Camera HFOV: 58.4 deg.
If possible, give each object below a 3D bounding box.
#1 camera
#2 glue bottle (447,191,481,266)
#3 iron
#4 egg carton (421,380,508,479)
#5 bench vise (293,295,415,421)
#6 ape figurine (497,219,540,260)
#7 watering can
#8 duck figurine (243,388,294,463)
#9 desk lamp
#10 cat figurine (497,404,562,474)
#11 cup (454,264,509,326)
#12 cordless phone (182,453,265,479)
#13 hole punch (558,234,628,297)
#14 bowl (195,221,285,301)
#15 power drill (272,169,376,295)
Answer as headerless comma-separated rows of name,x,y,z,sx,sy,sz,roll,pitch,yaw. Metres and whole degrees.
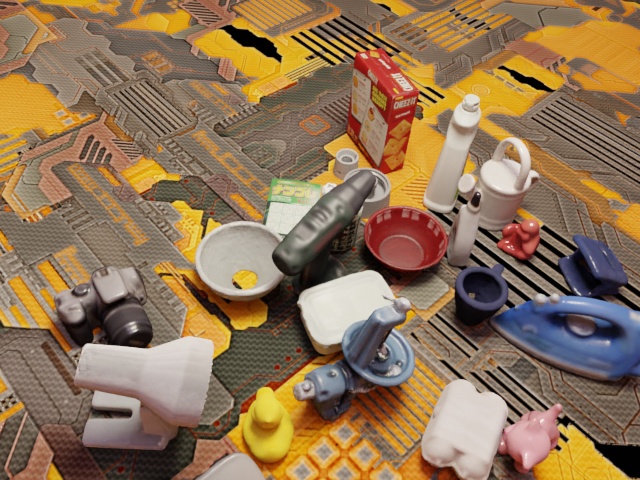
camera,-0.345,0.121,0.942,0.143,0.101,0.136,-25,57,-23
glue bottle,0.274,-0.029,1.073,0.037,0.173,0.078,4,50,-1
iron,0.433,0.140,0.969,0.258,0.141,0.119,14,51,7
egg carton,0.221,0.289,0.875,0.107,0.069,0.150,23,53,14
bench vise,0.067,0.182,0.852,0.121,0.220,0.208,37,57,23
ape figurine,0.399,-0.008,1.119,0.076,0.092,0.077,-3,51,-7
watering can,0.358,-0.114,1.136,0.173,0.194,0.100,-31,59,-26
duck figurine,-0.077,0.271,0.853,0.077,0.086,0.104,-6,51,-9
desk lamp,-0.244,0.215,0.801,0.203,0.213,0.118,2,51,-3
cat figurine,0.317,0.291,0.851,0.128,0.118,0.067,-32,60,-27
cup,0.283,0.100,1.019,0.091,0.095,0.118,34,56,21
cordless phone,-0.137,0.332,0.734,0.094,0.185,0.148,37,57,23
hole punch,0.525,0.045,1.088,0.101,0.091,0.108,-6,52,-10
bowl,-0.139,0.050,1.035,0.167,0.075,0.167,3,51,-3
power drill,0.009,0.004,1.000,0.075,0.208,0.230,34,56,22
